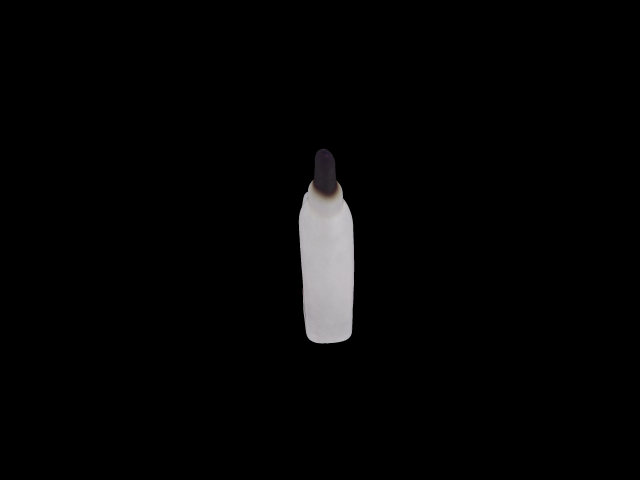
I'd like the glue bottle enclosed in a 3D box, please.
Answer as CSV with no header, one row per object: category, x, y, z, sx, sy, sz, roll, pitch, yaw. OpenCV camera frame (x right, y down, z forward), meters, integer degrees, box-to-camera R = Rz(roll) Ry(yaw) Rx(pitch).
glue bottle,0.004,0.001,0.400,0.037,0.173,0.078,-5,53,-4
